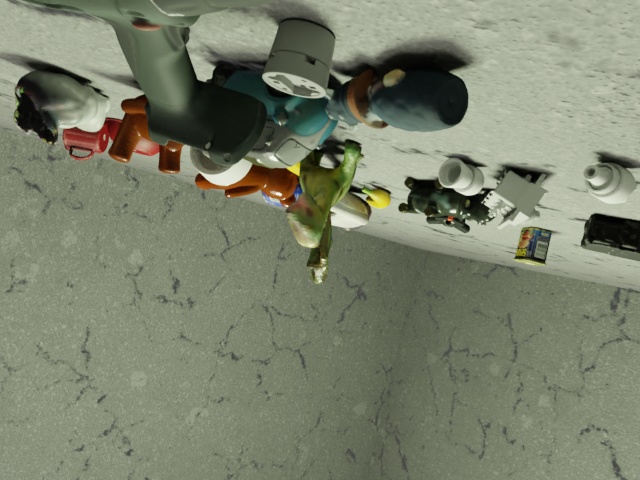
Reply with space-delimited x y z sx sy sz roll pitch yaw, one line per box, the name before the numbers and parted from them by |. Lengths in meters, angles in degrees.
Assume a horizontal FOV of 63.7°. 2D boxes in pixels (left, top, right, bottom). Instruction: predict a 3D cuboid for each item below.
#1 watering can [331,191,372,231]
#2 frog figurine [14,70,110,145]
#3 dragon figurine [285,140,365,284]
watering can | -0.004 -0.112 1.372 0.351 0.104 0.223 27 -175 32
frog figurine | -0.423 -0.236 0.877 0.137 0.120 0.162 3 -152 34
dragon figurine | 0.003 -0.046 0.907 0.122 0.244 0.408 9 176 9
